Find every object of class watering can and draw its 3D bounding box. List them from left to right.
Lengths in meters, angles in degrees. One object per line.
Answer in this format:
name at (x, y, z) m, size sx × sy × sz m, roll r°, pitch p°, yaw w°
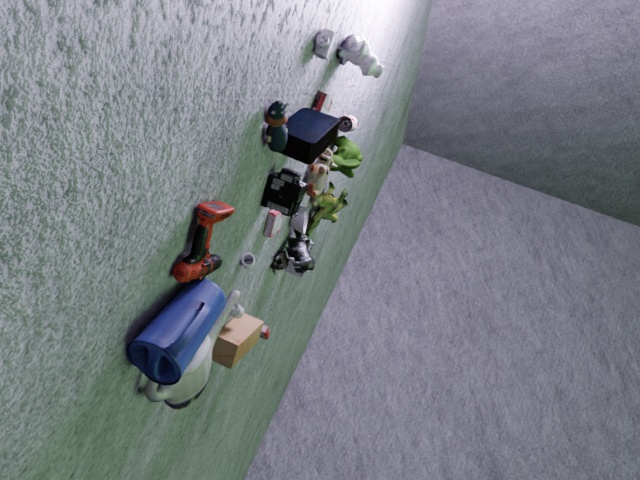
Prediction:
watering can at (-0.321, 0.298, 1.353) m, size 0.354 × 0.104 × 0.219 m, roll -46°, pitch 157°, yaw -42°

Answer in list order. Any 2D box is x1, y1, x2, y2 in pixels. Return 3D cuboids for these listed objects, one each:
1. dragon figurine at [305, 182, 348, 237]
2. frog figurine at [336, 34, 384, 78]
dragon figurine at (0.007, -0.114, 2.267) m, size 0.246 × 0.123 × 0.401 m, roll -44°, pitch 157°, yaw -23°
frog figurine at (0.148, -0.623, 1.743) m, size 0.135 × 0.160 × 0.124 m, roll 79°, pitch 33°, yaw -69°
